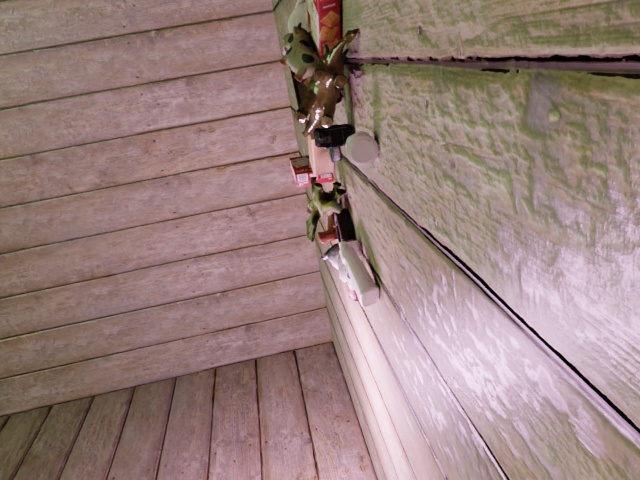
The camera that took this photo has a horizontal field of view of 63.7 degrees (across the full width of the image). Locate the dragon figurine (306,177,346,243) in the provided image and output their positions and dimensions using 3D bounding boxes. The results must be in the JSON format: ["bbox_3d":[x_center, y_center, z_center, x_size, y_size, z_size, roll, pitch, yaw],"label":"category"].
[{"bbox_3d":[0.006,-0.100,1.985,0.122,0.239,0.418,11,23,-12],"label":"dragon figurine"}]

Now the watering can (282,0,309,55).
[{"bbox_3d":[-0.064,-0.704,1.803,0.104,0.228,0.341,-4,-22,-19],"label":"watering can"}]

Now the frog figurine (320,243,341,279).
[{"bbox_3d":[0.099,0.093,2.120,0.161,0.123,0.136,40,-1,18],"label":"frog figurine"}]
